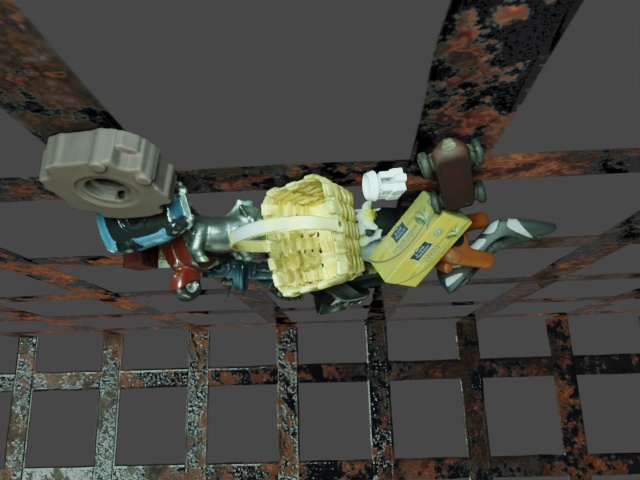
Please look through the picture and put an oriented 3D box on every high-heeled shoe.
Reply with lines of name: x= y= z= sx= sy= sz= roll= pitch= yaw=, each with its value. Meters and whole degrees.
high-heeled shoe: x=0.371 y=0.035 z=1.133 sx=0.249 sy=0.145 sz=0.086 roll=-6 pitch=165 yaw=21

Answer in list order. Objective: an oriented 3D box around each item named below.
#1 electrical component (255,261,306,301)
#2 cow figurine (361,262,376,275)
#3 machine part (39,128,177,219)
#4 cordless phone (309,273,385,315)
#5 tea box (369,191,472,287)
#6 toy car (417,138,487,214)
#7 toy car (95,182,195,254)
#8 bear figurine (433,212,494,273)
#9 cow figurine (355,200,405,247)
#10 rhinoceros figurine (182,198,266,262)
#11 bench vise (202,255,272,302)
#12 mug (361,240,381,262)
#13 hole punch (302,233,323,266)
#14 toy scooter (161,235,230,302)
electrical component: x=-0.109 y=0.109 z=1.421 sx=0.115 sy=0.058 sz=0.134 roll=30 pitch=-174 yaw=35
cow figurine: x=0.146 y=0.069 z=1.346 sx=0.195 sy=0.085 sz=0.127 roll=-2 pitch=163 yaw=-12
machine part: x=-0.293 y=-0.086 z=0.749 sx=0.179 sy=0.056 sz=0.179 roll=1 pitch=157 yaw=0
cordless phone: x=0.082 y=0.102 z=1.202 sx=0.184 sy=0.088 sz=0.146 roll=-20 pitch=168 yaw=36
tea box: x=0.181 y=0.002 z=0.981 sx=0.098 sy=0.068 sz=0.169 roll=10 pitch=126 yaw=-43
toy car: x=0.203 y=-0.095 z=0.814 sx=0.089 sy=0.053 sz=0.202 roll=-17 pitch=158 yaw=13
toy car: x=-0.278 y=-0.044 z=0.887 sx=0.162 sy=0.109 sz=0.103 roll=-16 pitch=-176 yaw=9
bear figurine: x=0.244 y=0.017 z=1.109 sx=0.132 sy=0.120 sz=0.196 roll=0 pitch=167 yaw=-19
cow figurine: x=0.113 y=-0.031 z=1.008 sx=0.098 sy=0.068 sz=0.167 roll=-23 pitch=158 yaw=40
rhinoceros figurine: x=-0.148 y=-0.017 z=0.958 sx=0.190 sy=0.112 sz=0.073 roll=-9 pitch=-179 yaw=-14
bench vise: x=-0.161 y=0.070 z=1.257 sx=0.241 sy=0.129 sz=0.223 roll=4 pitch=165 yaw=1
mug: x=0.089 y=0.004 z=1.135 sx=0.107 sy=0.080 sz=0.109 roll=11 pitch=173 yaw=-8
hole punch: x=-0.002 y=-0.003 z=1.039 sx=0.142 sy=0.092 sz=0.115 roll=24 pitch=151 yaw=17
toy scooter: x=-0.244 y=0.015 z=1.017 sx=0.075 sy=0.184 sz=0.135 roll=-13 pitch=120 yaw=28
